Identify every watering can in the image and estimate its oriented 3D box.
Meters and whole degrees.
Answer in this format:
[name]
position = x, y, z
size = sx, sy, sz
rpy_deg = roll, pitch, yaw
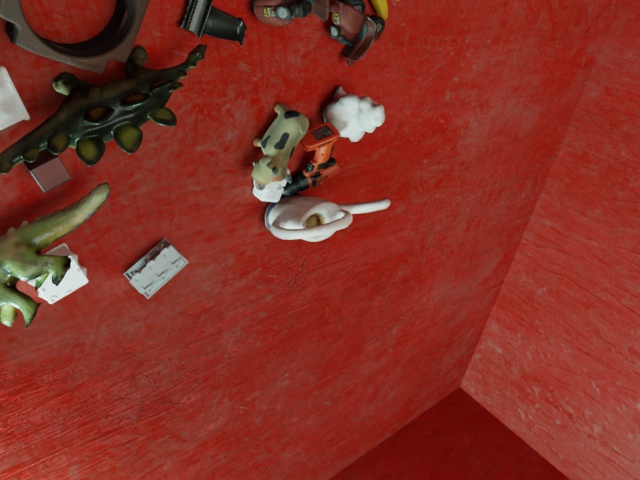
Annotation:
[watering can]
position = 0.004, -0.068, 1.359
size = 0.351, 0.226, 0.102
rpy_deg = -20, 115, -38

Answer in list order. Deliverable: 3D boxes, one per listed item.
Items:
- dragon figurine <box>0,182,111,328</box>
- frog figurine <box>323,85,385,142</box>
[dragon figurine]
position = -0.573, 0.021, 0.881
size = 0.240, 0.123, 0.413
rpy_deg = 34, 82, -31
[frog figurine]
position = 0.089, -0.308, 1.306
size = 0.124, 0.162, 0.134
rpy_deg = -32, 138, -23
